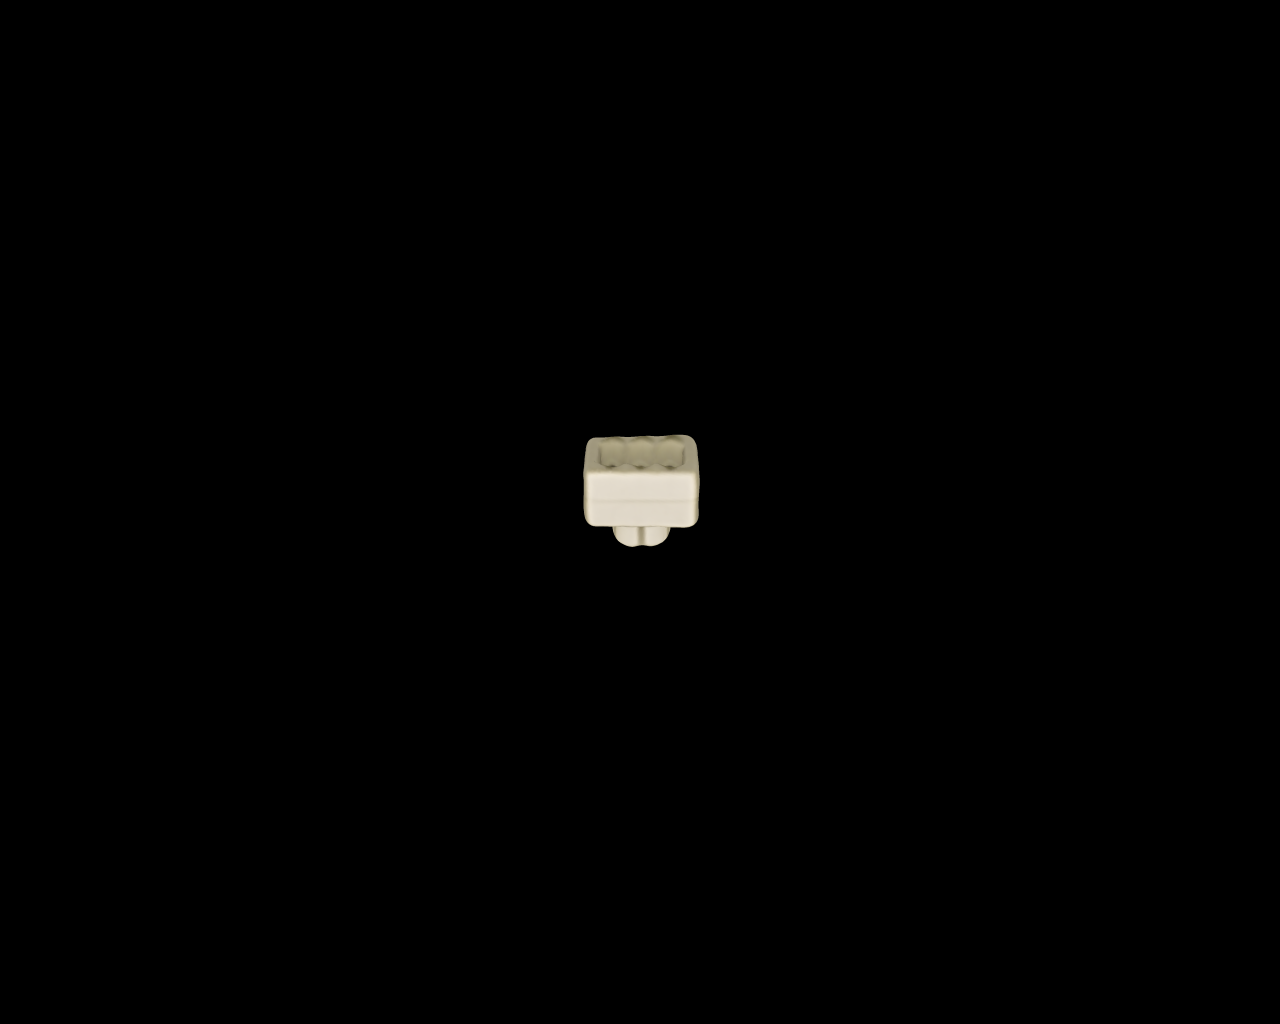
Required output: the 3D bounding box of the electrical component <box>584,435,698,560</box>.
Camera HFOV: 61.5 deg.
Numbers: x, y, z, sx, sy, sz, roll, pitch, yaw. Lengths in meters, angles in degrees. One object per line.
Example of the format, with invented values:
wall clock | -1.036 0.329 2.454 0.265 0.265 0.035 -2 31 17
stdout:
electrical component | 0.001 -0.003 0.650 0.066 0.076 0.047 0 32 0
